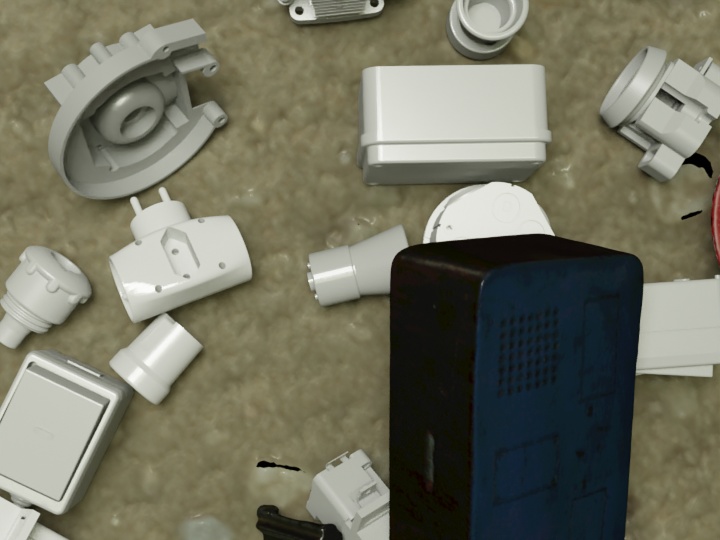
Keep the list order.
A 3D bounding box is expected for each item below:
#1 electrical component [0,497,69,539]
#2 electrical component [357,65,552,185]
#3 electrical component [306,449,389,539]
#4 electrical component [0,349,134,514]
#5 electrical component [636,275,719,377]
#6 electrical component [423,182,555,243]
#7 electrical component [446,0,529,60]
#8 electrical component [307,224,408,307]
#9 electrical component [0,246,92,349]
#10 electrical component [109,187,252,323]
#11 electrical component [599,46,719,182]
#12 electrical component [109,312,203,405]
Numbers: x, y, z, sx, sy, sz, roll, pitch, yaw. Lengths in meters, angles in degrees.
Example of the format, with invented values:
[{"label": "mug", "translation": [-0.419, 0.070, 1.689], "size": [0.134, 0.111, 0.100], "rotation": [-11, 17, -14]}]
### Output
[{"label": "electrical component", "translation": [-0.208, 0.166, 0.639], "size": [0.064, 0.081, 0.042], "rotation": [38, 61, -28]}, {"label": "electrical component", "translation": [0.055, -0.087, 0.663], "size": [0.113, 0.078, 0.057], "rotation": [-1, 84, -3]}, {"label": "electrical component", "translation": [0.001, 0.148, 0.650], "size": [0.042, 0.081, 0.063], "rotation": [-26, 59, -31]}, {"label": "electrical component", "translation": [-0.188, 0.102, 0.649], "size": [0.062, 0.061, 0.096], "rotation": [26, 86, -1]}, {"label": "electrical component", "translation": [0.185, 0.037, 0.671], "size": [0.096, 0.061, 0.061], "rotation": [-4, 87, -3]}, {"label": "electrical component", "translation": [0.081, -0.015, 0.673], "size": [0.080, 0.051, 0.080], "rotation": [0, 87, -3]}, {"label": "electrical component", "translation": [0.079, -0.160, 0.679], "size": [0.045, 0.055, 0.045], "rotation": [0, 87, -3]}, {"label": "electrical component", "translation": [0.000, 0.000, 0.674], "size": [0.065, 0.044, 0.044], "rotation": [-13, 88, 1]}, {"label": "electrical component", "translation": [-0.200, 0.019, 0.662], "size": [0.048, 0.048, 0.062], "rotation": [39, 93, 0]}, {"label": "electrical component", "translation": [-0.117, -0.016, 0.665], "size": [0.077, 0.043, 0.079], "rotation": [-21, 69, -17]}, {"label": "electrical component", "translation": [0.190, -0.105, 0.681], "size": [0.057, 0.058, 0.078], "rotation": [33, 86, -4]}, {"label": "electrical component", "translation": [-0.125, 0.054, 0.666], "size": [0.040, 0.040, 0.046], "rotation": [42, 81, 0]}]
